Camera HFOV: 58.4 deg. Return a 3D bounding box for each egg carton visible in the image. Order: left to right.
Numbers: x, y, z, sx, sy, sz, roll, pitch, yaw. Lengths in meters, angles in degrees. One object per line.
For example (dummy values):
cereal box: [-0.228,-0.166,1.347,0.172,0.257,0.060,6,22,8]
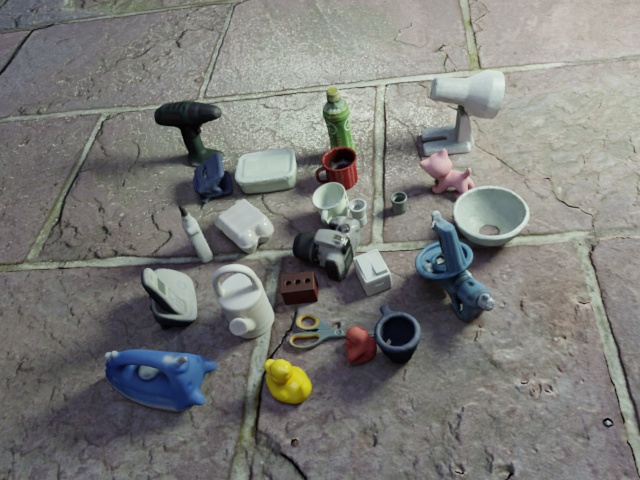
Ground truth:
egg carton: [-0.189,-0.036,1.440,0.107,0.069,0.149,-38,53,-20]

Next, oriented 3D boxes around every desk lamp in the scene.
desk lamp: [0.363,-0.332,1.476,0.203,0.214,0.118,-6,49,8]

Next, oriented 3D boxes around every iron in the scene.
iron: [-0.353,0.264,1.172,0.257,0.142,0.118,2,51,14]

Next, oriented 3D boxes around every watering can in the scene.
watering can: [-0.164,0.124,1.215,0.101,0.194,0.172,-26,50,-10]

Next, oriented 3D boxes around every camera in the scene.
camera: [0.012,0.005,1.341,0.136,0.101,0.143,11,53,21]

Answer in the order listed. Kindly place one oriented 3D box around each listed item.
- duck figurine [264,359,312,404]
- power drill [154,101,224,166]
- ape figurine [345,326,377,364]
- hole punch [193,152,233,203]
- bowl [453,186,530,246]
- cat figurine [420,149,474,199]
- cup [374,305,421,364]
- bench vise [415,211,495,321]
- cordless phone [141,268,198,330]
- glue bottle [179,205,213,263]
duck figurine: [-0.068,0.274,1.139,0.104,0.086,0.078,24,59,29]
power drill: [-0.347,-0.303,1.609,0.229,0.209,0.076,13,54,22]
ape figurine: [0.076,0.206,1.161,0.076,0.092,0.078,15,55,23]
hole punch: [-0.300,-0.171,1.565,0.101,0.091,0.108,-17,49,-2]
bowl: [0.389,-0.042,1.316,0.167,0.075,0.167,-6,49,7]
cat figurine: [0.314,-0.169,1.412,0.127,0.118,0.067,18,56,25]
cup: [0.152,0.196,1.152,0.092,0.095,0.117,-22,49,-7]
bench vise: [0.283,0.045,1.168,0.206,0.220,0.122,29,61,31]
cordless phone: [-0.347,0.102,1.280,0.094,0.185,0.147,-19,49,-4]
glue bottle: [-0.306,-0.022,1.384,0.037,0.173,0.078,-29,50,-12]
